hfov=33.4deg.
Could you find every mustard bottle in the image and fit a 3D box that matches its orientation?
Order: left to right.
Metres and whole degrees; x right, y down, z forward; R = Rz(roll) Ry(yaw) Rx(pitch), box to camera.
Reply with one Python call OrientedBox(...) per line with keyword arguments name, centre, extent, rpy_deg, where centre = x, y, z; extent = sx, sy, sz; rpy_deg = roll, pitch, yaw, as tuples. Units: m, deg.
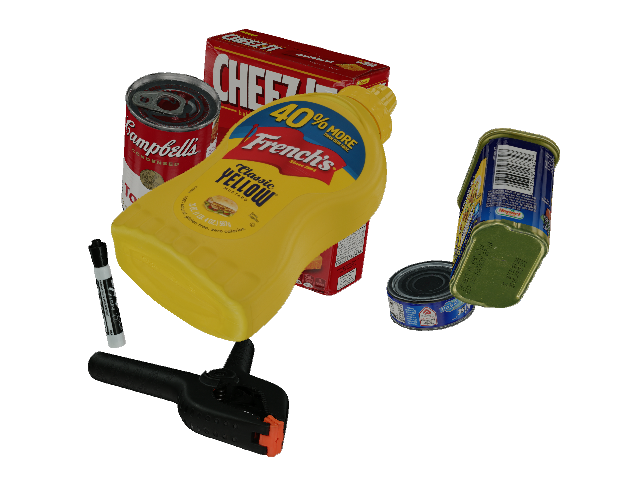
OrientedBox(name="mustard bottle", centre=(-0.019, -0.032, 0.600), extent=(0.096, 0.058, 0.191), rpy_deg=(29, 54, 26))

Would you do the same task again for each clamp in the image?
OrientedBox(name="clamp", centre=(-0.083, 0.129, 0.928), extent=(0.164, 0.036, 0.210), rpy_deg=(-8, 19, -39))

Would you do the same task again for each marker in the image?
OrientedBox(name="marker", centre=(-0.228, 0.056, 1.139), extent=(0.020, 0.121, 0.020), rpy_deg=(-7, 18, 2))

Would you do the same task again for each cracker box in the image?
OrientedBox(name="cracker box", centre=(-0.034, -0.073, 0.999), extent=(0.164, 0.214, 0.072), rpy_deg=(20, 27, 27))

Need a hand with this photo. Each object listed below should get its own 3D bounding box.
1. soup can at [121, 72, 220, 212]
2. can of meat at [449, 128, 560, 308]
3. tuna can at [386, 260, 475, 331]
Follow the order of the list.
OrientedBox(name="soup can", centre=(-0.113, -0.064, 0.793), extent=(0.068, 0.102, 0.068), rpy_deg=(7, 42, -7))
OrientedBox(name="can of meat", centre=(0.127, -0.012, 0.742), extent=(0.057, 0.084, 0.102), rpy_deg=(13, -36, 1))
OrientedBox(name="tuna can", centre=(0.109, 0.053, 1.061), extent=(0.086, 0.034, 0.086), rpy_deg=(-9, 26, 4))
